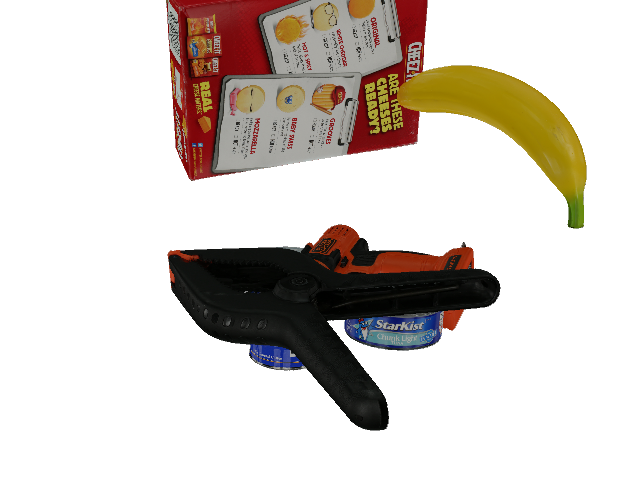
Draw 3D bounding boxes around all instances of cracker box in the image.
[{"bbox_3d":[-0.022,-0.151,0.919,0.213,0.164,0.072,-11,38,-16],"label":"cracker box"}]

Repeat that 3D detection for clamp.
[{"bbox_3d":[-0.002,0.038,0.668,0.210,0.036,0.164,18,32,34],"label":"clamp"}]

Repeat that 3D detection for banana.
[{"bbox_3d":[0.127,-0.087,0.776,0.037,0.070,0.198,4,30,-44],"label":"banana"}]

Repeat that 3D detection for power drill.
[{"bbox_3d":[0.058,0.045,1.124,0.188,0.057,0.184,8,31,20],"label":"power drill"}]

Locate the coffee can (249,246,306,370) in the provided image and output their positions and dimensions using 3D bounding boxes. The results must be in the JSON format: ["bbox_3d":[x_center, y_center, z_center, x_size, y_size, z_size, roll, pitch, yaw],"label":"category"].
[{"bbox_3d":[-0.045,0.091,1.450,0.103,0.140,0.103,2,20,-1],"label":"coffee can"}]

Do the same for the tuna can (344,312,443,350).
[{"bbox_3d":[0.063,0.065,0.919,0.086,0.034,0.086,3,15,-1],"label":"tuna can"}]
